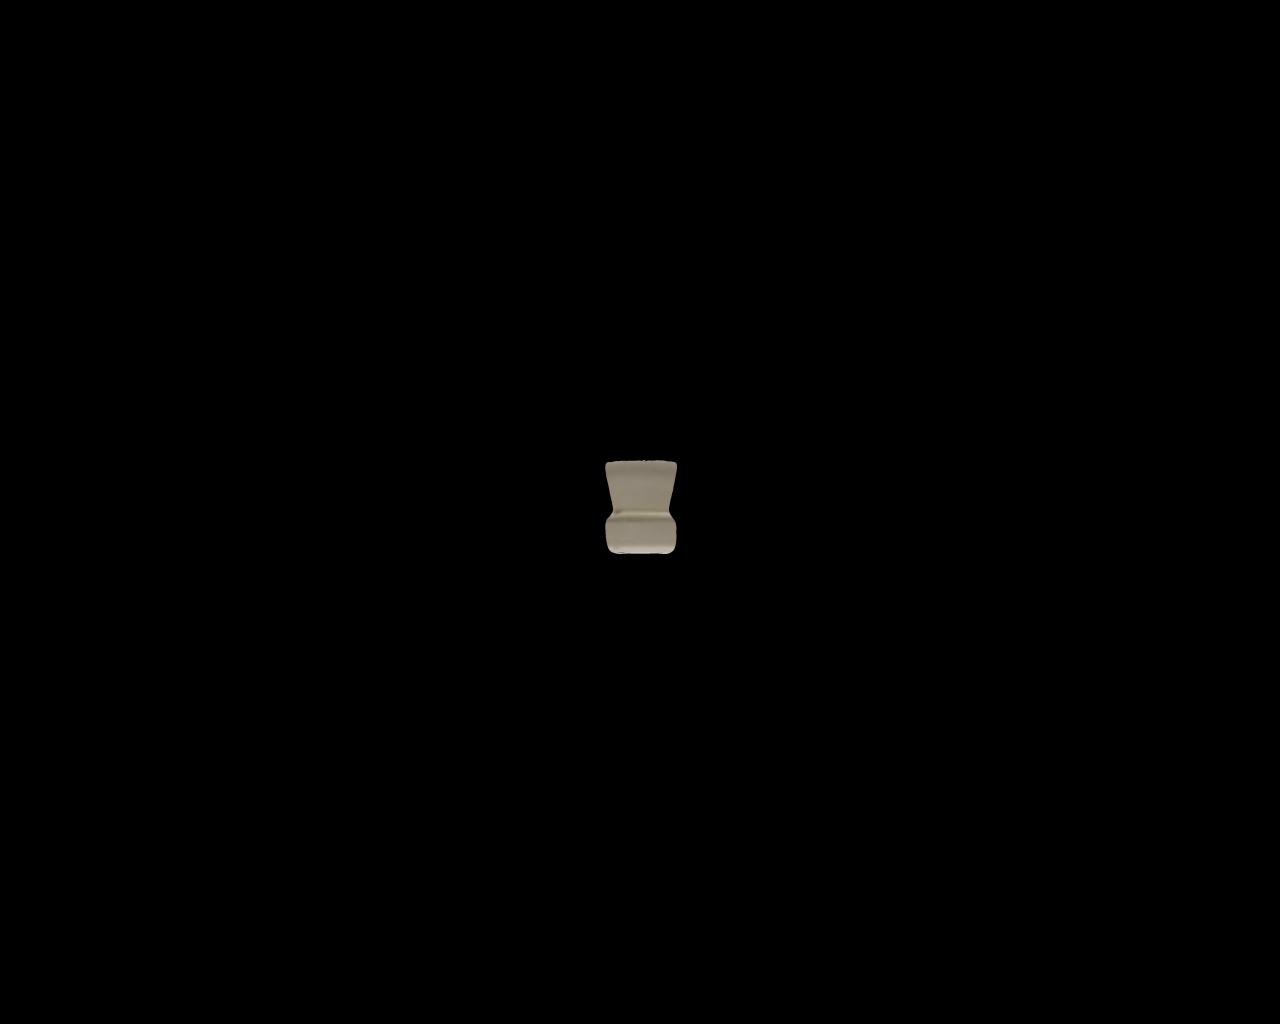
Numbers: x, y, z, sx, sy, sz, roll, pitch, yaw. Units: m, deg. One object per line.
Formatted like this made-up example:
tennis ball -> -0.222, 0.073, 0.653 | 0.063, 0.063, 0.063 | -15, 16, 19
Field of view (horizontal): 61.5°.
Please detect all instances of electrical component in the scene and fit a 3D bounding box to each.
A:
electrical component -> 0.001, -0.003, 0.650 | 0.045, 0.055, 0.045 | 0, -2, 0
